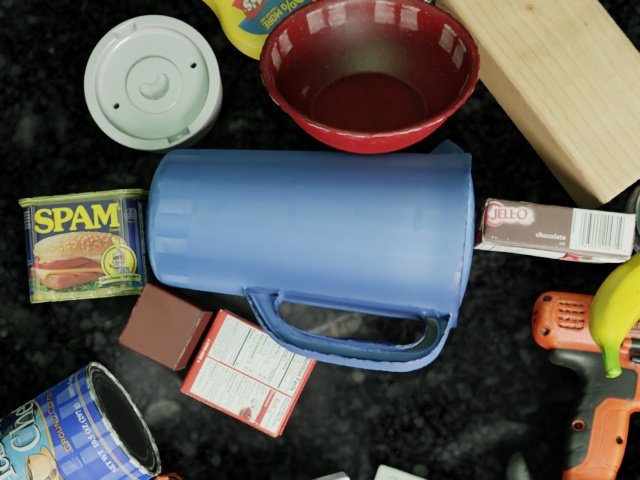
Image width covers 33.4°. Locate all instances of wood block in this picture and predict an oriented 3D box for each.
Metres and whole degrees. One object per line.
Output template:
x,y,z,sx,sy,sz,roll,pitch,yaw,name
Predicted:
0.186,-0.131,0.834,0.090,0.091,0.206,-37,85,0,wood block

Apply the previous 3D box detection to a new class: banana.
0.271,0.029,0.799,0.197,0.037,0.070,-30,70,-12,banana

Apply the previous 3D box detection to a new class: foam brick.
-0.119,0.068,0.843,0.051,0.078,0.053,27,87,3,foam brick

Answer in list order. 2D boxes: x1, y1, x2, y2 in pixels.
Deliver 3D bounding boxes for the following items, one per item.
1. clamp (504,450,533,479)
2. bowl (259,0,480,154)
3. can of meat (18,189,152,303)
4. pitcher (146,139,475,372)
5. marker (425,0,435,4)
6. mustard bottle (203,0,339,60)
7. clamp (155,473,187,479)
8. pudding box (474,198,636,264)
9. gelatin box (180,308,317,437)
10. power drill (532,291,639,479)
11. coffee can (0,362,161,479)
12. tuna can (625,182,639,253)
0.192,0.276,0.828,0.164,0.036,0.210,24,85,5,clamp
0.037,-0.116,0.799,0.162,0.055,0.162,-1,51,1,bowl
-0.187,0.005,0.863,0.102,0.057,0.084,-5,88,3,can of meat
-0.005,0.001,0.816,0.243,0.149,0.145,4,114,7,pitcher
0.080,-0.193,0.881,0.020,0.020,0.121,41,89,5,marker
-0.046,-0.203,0.869,0.096,0.058,0.191,-43,85,-7,mustard bottle
-0.081,0.261,0.828,0.120,0.039,0.171,-14,84,1,clamp
0.176,-0.006,0.825,0.113,0.090,0.039,8,88,3,pudding box
-0.056,0.107,0.859,0.089,0.030,0.073,26,88,1,gelatin box
0.250,0.135,0.812,0.184,0.057,0.187,6,72,4,power drill
-0.210,0.174,0.827,0.140,0.103,0.103,-32,85,0,coffee can
0.288,-0.018,0.847,0.086,0.034,0.086,0,86,3,tuna can
